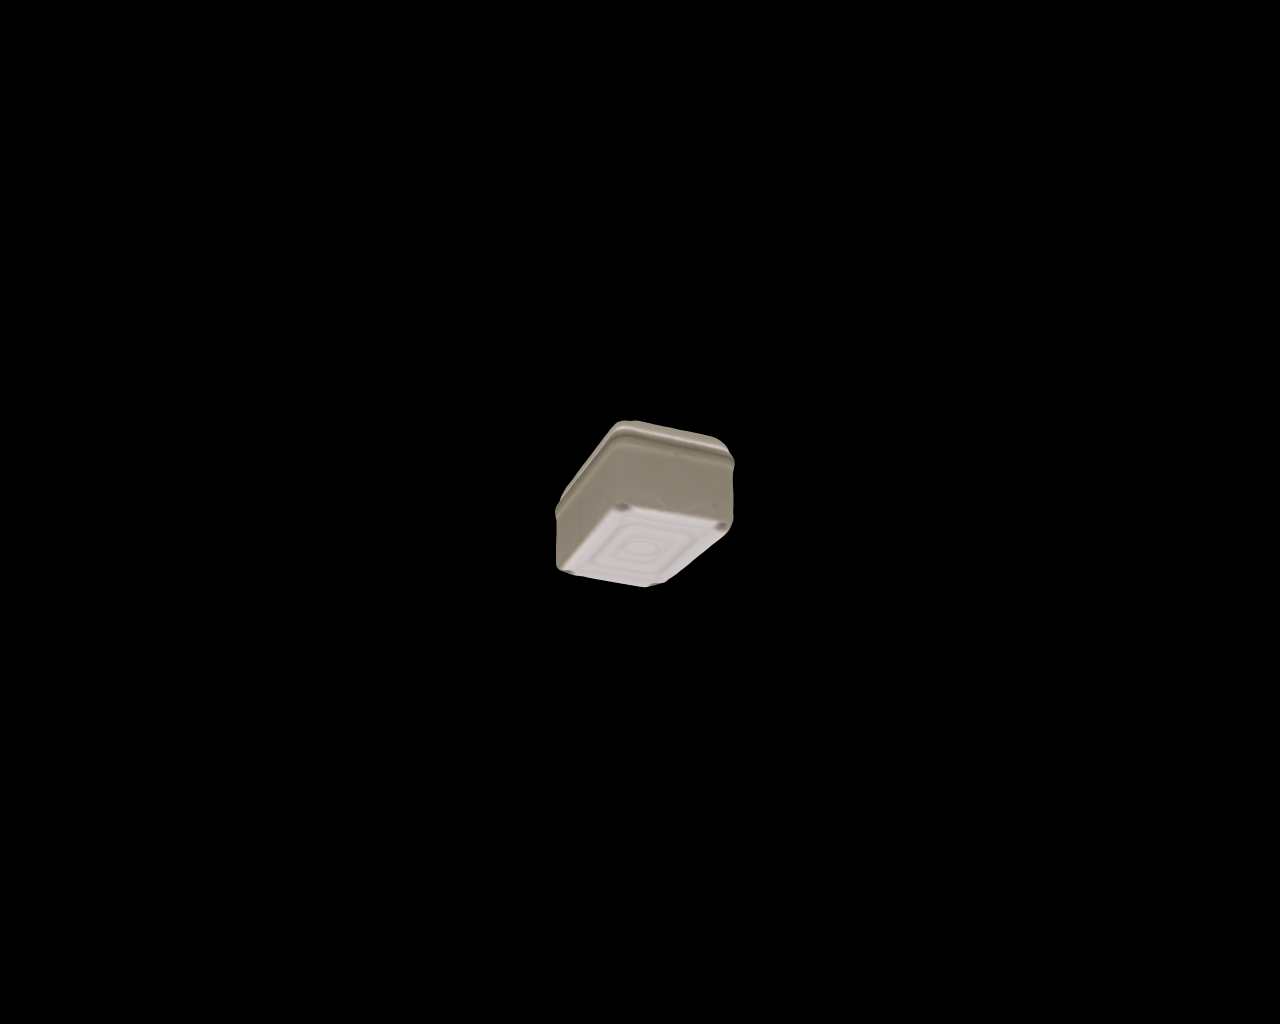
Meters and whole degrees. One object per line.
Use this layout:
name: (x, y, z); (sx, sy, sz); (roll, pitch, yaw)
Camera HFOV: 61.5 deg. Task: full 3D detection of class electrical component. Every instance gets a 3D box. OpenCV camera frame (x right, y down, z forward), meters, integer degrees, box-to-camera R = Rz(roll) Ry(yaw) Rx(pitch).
electrical component: (0.001, -0.003, 0.650); (0.078, 0.057, 0.113); (11, -29, -21)
